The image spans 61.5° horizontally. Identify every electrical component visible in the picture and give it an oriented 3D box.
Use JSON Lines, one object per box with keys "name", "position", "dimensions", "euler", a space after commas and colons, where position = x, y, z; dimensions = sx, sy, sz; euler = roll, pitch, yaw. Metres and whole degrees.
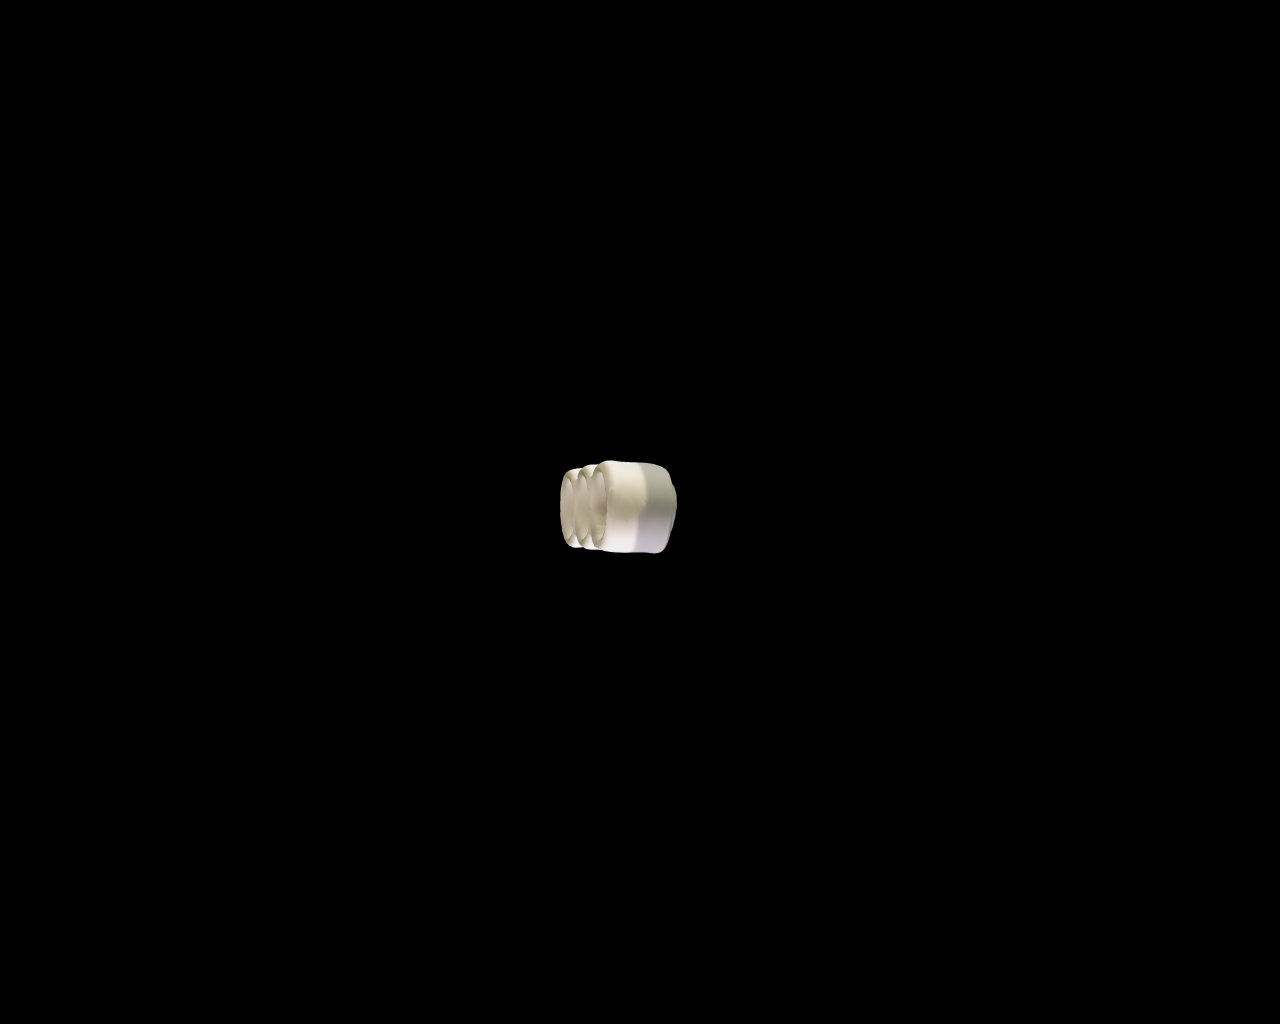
{"name": "electrical component", "position": [0.001, -0.003, 0.650], "dimensions": [0.074, 0.052, 0.138], "euler": [0, 0, -15]}
